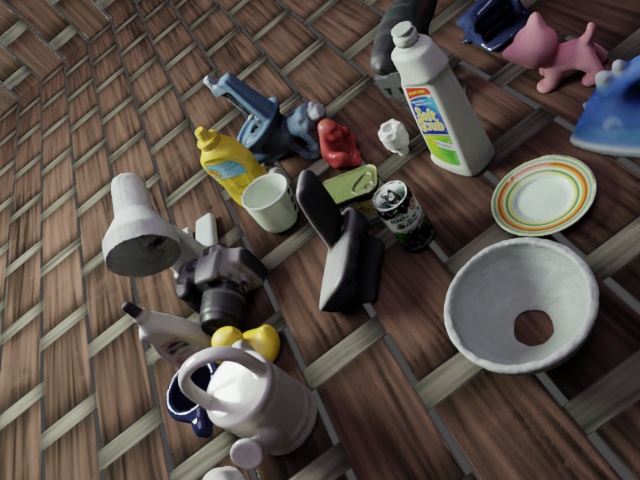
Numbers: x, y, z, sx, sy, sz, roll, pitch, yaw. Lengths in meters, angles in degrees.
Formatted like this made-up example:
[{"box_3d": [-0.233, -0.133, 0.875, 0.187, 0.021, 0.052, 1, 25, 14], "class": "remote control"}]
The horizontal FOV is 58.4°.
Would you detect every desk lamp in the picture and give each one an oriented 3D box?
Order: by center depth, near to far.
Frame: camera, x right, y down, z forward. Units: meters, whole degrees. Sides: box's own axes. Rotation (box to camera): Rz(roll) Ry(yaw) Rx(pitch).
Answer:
[{"box_3d": [-0.281, -0.010, 1.005, 0.118, 0.214, 0.203, -31, 43, 13], "class": "desk lamp"}]

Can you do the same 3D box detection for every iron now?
[{"box_3d": [0.417, -0.180, 0.671, 0.257, 0.142, 0.119, -7, 53, 33], "class": "iron"}]

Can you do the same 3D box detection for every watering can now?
[{"box_3d": [-0.090, 0.194, 0.707, 0.101, 0.195, 0.172, -46, 42, -4], "class": "watering can"}]

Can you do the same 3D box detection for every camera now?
[{"box_3d": [-0.173, 0.086, 0.930, 0.143, 0.101, 0.137, -19, 47, 24], "class": "camera"}]

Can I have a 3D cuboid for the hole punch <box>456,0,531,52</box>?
[{"box_3d": [0.290, -0.392, 0.978, 0.108, 0.091, 0.100, -39, 42, 4], "class": "hole punch"}]

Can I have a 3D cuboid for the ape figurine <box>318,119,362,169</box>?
[{"box_3d": [0.028, -0.172, 0.996, 0.075, 0.092, 0.078, 7, 61, 41], "class": "ape figurine"}]

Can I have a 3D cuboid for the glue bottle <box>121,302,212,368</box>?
[{"box_3d": [-0.239, 0.141, 0.880, 0.078, 0.174, 0.037, -34, 43, 9], "class": "glue bottle"}]

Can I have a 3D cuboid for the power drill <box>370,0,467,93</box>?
[{"box_3d": [0.157, -0.280, 0.899, 0.075, 0.209, 0.230, -7, 53, 33], "class": "power drill"}]

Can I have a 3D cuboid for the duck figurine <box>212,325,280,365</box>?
[{"box_3d": [-0.117, 0.156, 0.841, 0.104, 0.086, 0.077, -37, 42, 6], "class": "duck figurine"}]

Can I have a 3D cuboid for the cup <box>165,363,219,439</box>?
[{"box_3d": [-0.149, 0.231, 0.796, 0.091, 0.095, 0.117, -35, 42, 8], "class": "cup"}]

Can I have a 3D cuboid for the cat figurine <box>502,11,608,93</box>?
[{"box_3d": [0.337, -0.278, 0.829, 0.127, 0.118, 0.067, -4, 54, 35], "class": "cat figurine"}]

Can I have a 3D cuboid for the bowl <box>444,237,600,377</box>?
[{"box_3d": [0.230, 0.084, 0.645, 0.167, 0.075, 0.167, -20, 46, 23], "class": "bowl"}]

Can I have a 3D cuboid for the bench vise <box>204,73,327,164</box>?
[{"box_3d": [-0.094, -0.238, 1.046, 0.207, 0.220, 0.121, -22, 46, 22], "class": "bench vise"}]

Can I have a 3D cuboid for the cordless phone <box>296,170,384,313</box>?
[{"box_3d": [0.007, 0.003, 0.798, 0.094, 0.186, 0.147, -14, 49, 28], "class": "cordless phone"}]

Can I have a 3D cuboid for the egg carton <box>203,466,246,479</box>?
[{"box_3d": [-0.111, 0.352, 0.687, 0.107, 0.070, 0.149, -48, 42, -6], "class": "egg carton"}]
